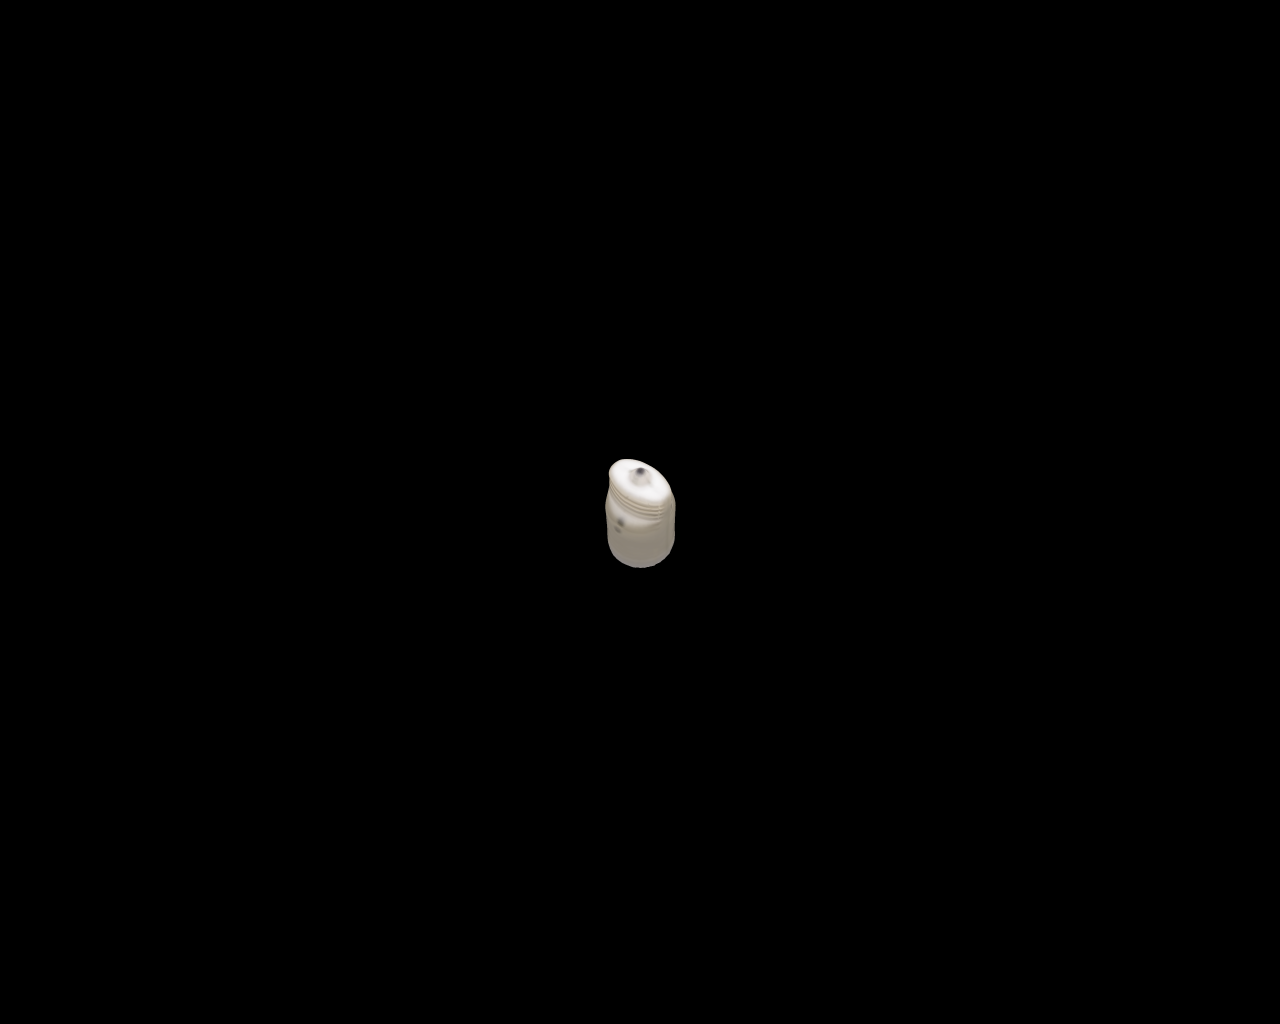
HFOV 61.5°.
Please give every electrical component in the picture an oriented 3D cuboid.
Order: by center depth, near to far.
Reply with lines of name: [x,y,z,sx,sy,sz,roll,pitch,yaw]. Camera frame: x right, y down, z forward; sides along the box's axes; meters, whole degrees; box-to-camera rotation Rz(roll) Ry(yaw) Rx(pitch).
electrical component: [0.001,-0.003,0.650,0.043,0.043,0.080,0,-34,0]
